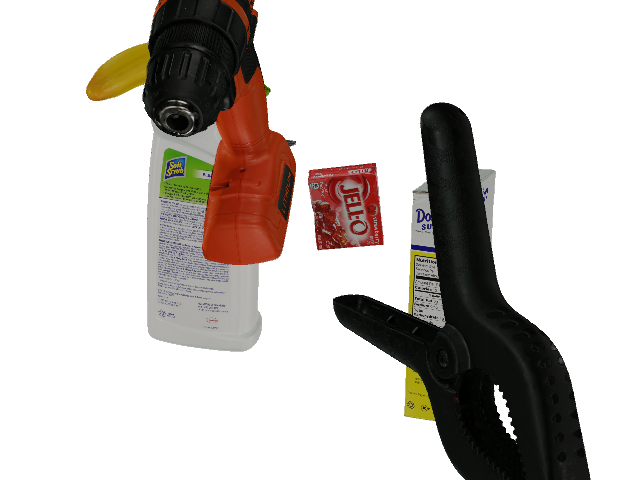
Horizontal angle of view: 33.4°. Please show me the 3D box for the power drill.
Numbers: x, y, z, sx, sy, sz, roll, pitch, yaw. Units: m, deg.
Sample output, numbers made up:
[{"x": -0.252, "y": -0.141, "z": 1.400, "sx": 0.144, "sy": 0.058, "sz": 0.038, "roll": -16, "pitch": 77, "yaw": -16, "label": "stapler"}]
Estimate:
[{"x": -0.055, "y": -0.075, "z": 0.628, "sx": 0.057, "sy": 0.184, "sz": 0.188, "roll": 1, "pitch": -44, "yaw": 7, "label": "power drill"}]

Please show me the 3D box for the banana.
[{"x": -0.146, "y": -0.174, "z": 1.070, "sx": 0.197, "sy": 0.070, "sz": 0.037, "roll": -7, "pitch": -39, "yaw": -29, "label": "banana"}]

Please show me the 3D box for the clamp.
[{"x": 0.075, "y": 0.046, "z": 0.528, "sx": 0.036, "sy": 0.165, "sz": 0.210, "roll": -7, "pitch": 44, "yaw": -27, "label": "clamp"}]

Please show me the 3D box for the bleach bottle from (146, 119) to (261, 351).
[{"x": -0.093, "y": -0.034, "z": 0.889, "sx": 0.102, "sy": 0.251, "sz": 0.068, "roll": 7, "pitch": 24, "yaw": 3, "label": "bleach bottle"}]

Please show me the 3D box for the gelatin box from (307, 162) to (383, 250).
[{"x": 0.028, "y": -0.036, "z": 1.143, "sx": 0.073, "sy": 0.089, "sz": 0.030, "roll": -5, "pitch": 29, "yaw": 5, "label": "gelatin box"}]

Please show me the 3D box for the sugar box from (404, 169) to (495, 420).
[{"x": 0.097, "y": 0.039, "z": 0.806, "sx": 0.048, "sy": 0.176, "sz": 0.093, "roll": 5, "pitch": 16, "yaw": 22, "label": "sugar box"}]
